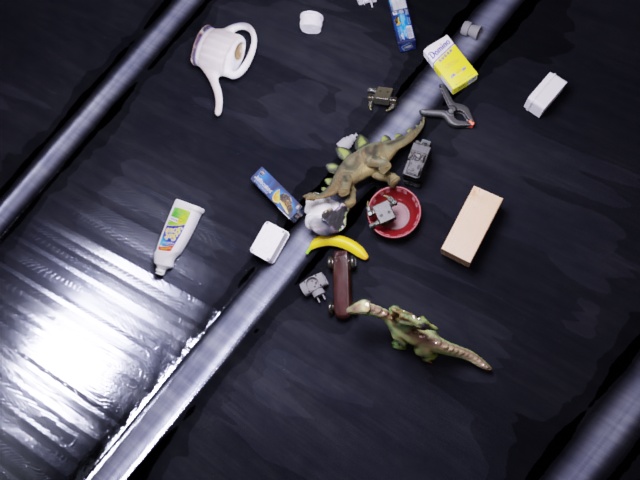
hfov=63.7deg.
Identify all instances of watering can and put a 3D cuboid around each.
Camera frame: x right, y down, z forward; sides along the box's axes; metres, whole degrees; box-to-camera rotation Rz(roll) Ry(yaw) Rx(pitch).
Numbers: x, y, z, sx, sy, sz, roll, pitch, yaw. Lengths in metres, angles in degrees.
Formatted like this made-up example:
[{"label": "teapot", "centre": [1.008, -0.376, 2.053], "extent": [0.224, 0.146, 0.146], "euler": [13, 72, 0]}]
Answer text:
[{"label": "watering can", "centre": [-0.356, -0.616, 1.799], "extent": [0.225, 0.103, 0.349], "euler": [23, 83, 18]}]

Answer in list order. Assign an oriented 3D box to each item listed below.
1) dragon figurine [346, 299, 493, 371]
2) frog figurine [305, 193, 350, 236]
[{"label": "dragon figurine", "centre": [0.268, 0.251, 1.379], "extent": [0.412, 0.239, 0.123], "euler": [18, 78, 18]}, {"label": "frog figurine", "centre": [0.005, -0.080, 1.595], "extent": [0.139, 0.120, 0.160], "euler": [-39, 34, -24]}]
